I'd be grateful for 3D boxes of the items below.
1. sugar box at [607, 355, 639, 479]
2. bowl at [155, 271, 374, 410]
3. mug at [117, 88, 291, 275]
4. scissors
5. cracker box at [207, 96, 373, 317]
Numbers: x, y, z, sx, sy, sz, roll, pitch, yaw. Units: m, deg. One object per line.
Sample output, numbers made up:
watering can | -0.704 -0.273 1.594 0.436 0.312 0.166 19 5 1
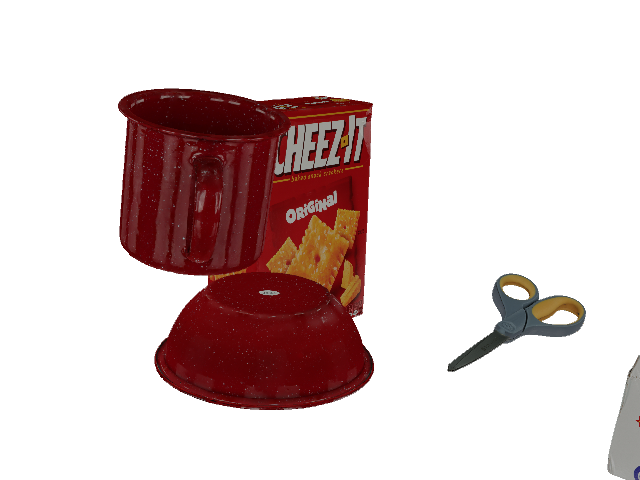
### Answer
sugar box | 0.307 0.157 0.785 0.176 0.093 0.048 16 27 23
bowl | -0.039 0.063 0.775 0.162 0.055 0.162 3 17 -1
mug | -0.065 -0.028 0.577 0.093 0.081 0.117 3 22 -14
scissors | 0.157 0.069 0.952 0.201 0.016 0.096 -9 37 -38
cracker box | -0.025 -0.020 0.981 0.072 0.214 0.163 13 17 36
